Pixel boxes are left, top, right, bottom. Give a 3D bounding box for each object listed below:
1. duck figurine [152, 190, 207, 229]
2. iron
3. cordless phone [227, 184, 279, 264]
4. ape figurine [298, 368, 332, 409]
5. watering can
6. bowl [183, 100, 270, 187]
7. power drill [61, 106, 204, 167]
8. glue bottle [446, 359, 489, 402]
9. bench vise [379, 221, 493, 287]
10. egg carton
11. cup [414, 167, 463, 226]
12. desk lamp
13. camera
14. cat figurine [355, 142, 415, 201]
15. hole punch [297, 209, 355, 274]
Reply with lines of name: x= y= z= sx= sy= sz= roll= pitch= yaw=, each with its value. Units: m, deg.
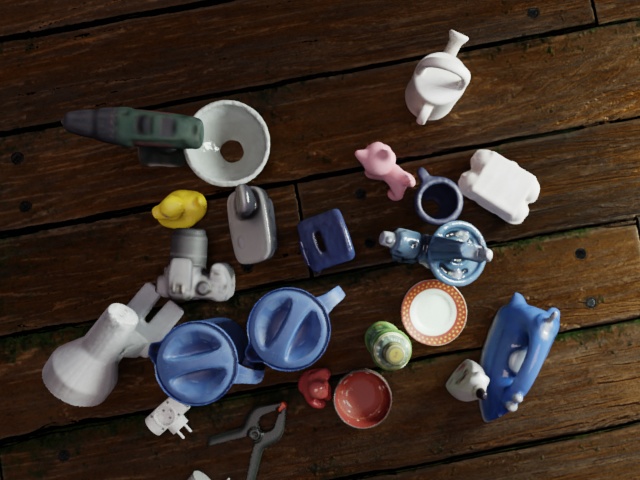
duck figurine: x=-0.274 y=-0.062 z=1.107 sx=0.104 sy=0.086 sz=0.077 roll=-17 pitch=87 yaw=-1
iron: x=0.373 y=0.235 z=1.068 sx=0.118 sy=0.141 sz=0.258 roll=21 pitch=88 yaw=1
cordless phone: x=-0.133 y=-0.031 z=1.057 sx=0.094 sy=0.185 sz=0.148 roll=-12 pitch=87 yaw=0
ape figurine: x=-0.005 y=0.282 z=1.089 sx=0.076 sy=0.092 sz=0.078 roll=29 pitch=88 yaw=1
watering can: x=0.221 y=-0.303 z=1.065 sx=0.101 sy=0.194 sz=0.173 roll=1 pitch=87 yaw=0
bowl: x=-0.177 y=-0.182 z=1.119 sx=0.167 sy=0.074 sz=0.167 roll=0 pitch=87 yaw=0
power drill: x=-0.320 y=-0.190 z=1.052 sx=0.229 sy=0.208 sz=0.076 roll=1 pitch=87 yaw=0
glue bottle: x=0.279 y=0.267 z=1.050 sx=0.037 sy=0.173 sz=0.078 roll=36 pitch=88 yaw=2
bench vise: x=0.216 y=0.028 z=1.038 sx=0.207 sy=0.219 sz=0.121 roll=-6 pitch=87 yaw=0
egg carton: x=0.349 y=-0.105 z=1.119 sx=0.150 sy=0.069 sz=0.107 roll=31 pitch=88 yaw=1
cup: x=0.214 y=-0.081 z=1.105 sx=0.091 sy=0.095 sz=0.118 roll=-30 pitch=88 yaw=-1
desk lamp: x=-0.370 y=0.181 z=1.032 sx=0.118 sy=0.213 sz=0.203 roll=38 pitch=88 yaw=2
camera: x=-0.238 y=0.047 z=1.095 sx=0.143 sy=0.101 sz=0.137 roll=3 pitch=87 yaw=0
cat figurine: x=0.128 y=-0.139 z=1.096 sx=0.128 sy=0.117 sz=0.067 roll=40 pitch=88 yaw=2
hole punch: x=0.010 y=0.004 z=1.103 sx=0.101 sy=0.091 sz=0.109 roll=-19 pitch=87 yaw=-1
